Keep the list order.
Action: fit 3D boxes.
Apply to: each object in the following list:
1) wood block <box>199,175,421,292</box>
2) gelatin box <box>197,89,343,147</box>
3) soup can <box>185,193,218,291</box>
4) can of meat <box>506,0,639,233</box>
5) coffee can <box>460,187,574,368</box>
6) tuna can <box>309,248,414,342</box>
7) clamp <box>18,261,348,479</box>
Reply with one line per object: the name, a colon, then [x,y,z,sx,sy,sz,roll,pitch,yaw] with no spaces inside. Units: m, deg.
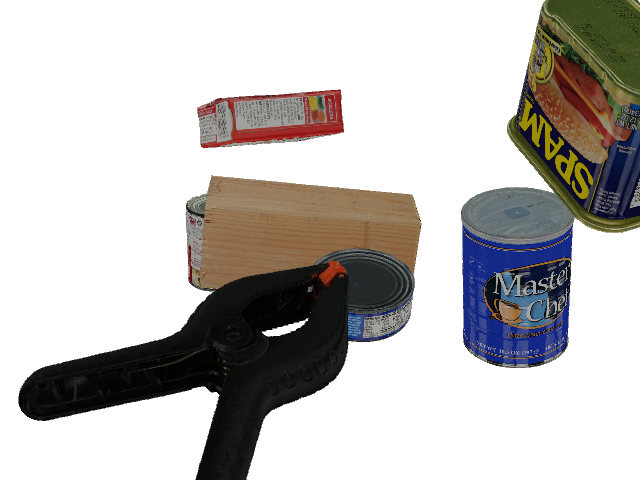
wood block: [-0.012,-0.001,1.062,0.206,0.091,0.090,6,21,-3]
gelatin box: [-0.034,-0.078,0.684,0.073,0.030,0.089,-6,5,-18]
soup can: [-0.129,0.001,1.294,0.068,0.102,0.068,1,26,0]
can of meat: [0.145,-0.069,0.545,0.057,0.084,0.102,-14,47,-18]
coffee can: [0.185,0.034,1.010,0.103,0.140,0.103,-4,29,2]
tuna can: [0.033,0.044,0.870,0.086,0.034,0.086,2,35,-1]
clamp: [-0.037,0.064,0.493,0.171,0.039,0.120,-29,51,-32]
